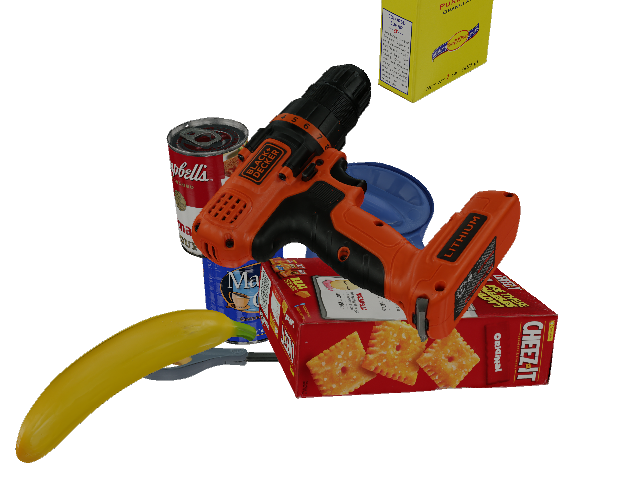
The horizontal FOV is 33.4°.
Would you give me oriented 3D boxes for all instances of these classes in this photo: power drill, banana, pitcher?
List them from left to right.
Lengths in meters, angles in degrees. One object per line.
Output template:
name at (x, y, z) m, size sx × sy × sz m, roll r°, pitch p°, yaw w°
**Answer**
banana at (-0.142, 0.098, 0.768) m, size 0.198 × 0.069 × 0.037 m, roll -27°, pitch 38°, yaw -2°
pitcher at (0.045, 0.046, 1.218) m, size 0.145 × 0.243 × 0.149 m, roll 15°, pitch 38°, yaw 4°
power drill at (0.034, -0.029, 0.713) m, size 0.188 × 0.184 × 0.057 m, roll 25°, pitch -27°, yaw 24°

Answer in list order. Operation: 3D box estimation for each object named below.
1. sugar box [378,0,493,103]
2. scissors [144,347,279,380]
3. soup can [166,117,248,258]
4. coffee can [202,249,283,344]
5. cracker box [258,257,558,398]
sugar box at (0.091, -0.201, 0.804) m, size 0.093 × 0.176 × 0.048 m, roll -33°, pitch 53°, yaw -31°
scissors at (-0.094, 0.121, 1.053) m, size 0.202 × 0.016 × 0.096 m, roll 6°, pitch 17°, yaw 9°
soup can at (-0.091, -0.044, 0.906) m, size 0.068 × 0.102 × 0.068 m, roll -2°, pitch 31°, yaw 1°
coffee can at (-0.096, 0.044, 1.333) m, size 0.103 × 0.140 × 0.103 m, roll -1°, pitch 26°, yaw 0°
cracker box at (0.066, 0.069, 0.903) m, size 0.213 × 0.072 × 0.164 m, roll 0°, pitch 17°, yaw -14°
